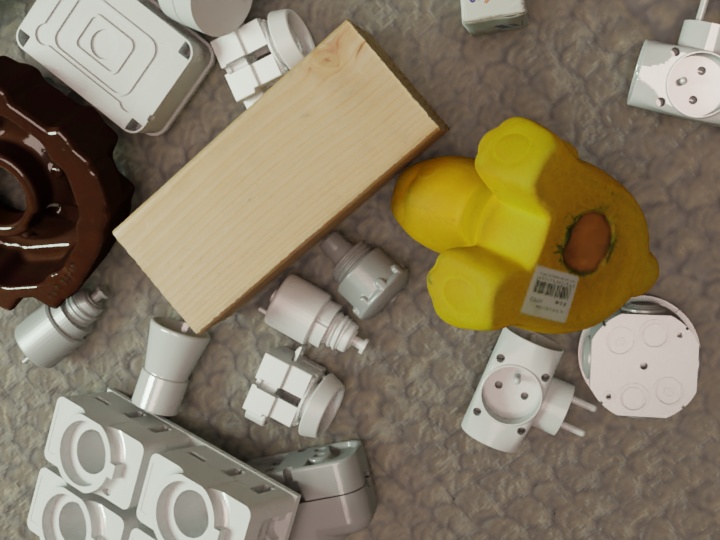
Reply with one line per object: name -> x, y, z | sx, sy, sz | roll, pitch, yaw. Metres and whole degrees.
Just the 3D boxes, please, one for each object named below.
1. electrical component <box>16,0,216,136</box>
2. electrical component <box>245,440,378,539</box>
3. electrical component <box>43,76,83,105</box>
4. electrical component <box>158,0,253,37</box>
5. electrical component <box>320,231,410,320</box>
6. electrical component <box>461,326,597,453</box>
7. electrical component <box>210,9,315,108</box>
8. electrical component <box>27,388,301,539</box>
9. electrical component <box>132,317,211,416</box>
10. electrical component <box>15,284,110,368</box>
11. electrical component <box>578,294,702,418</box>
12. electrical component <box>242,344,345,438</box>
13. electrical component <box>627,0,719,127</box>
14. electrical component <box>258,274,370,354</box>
electrical component -> -0.166, -0.153, 0.742 | 0.113, 0.057, 0.078 | 38, 102, 3
electrical component -> -0.039, 0.162, 0.762 | 0.095, 0.054, 0.059 | -13, 95, 11
electrical component -> -0.235, -0.118, 0.766 | 0.081, 0.043, 0.043 | 13, 99, 8
electrical component -> -0.068, -0.213, 0.696 | 0.074, 0.052, 0.138 | 29, 87, 37
electrical component -> 0.000, 0.000, 0.741 | 0.062, 0.048, 0.048 | 44, 102, 8
electrical component -> 0.120, 0.087, 0.730 | 0.079, 0.044, 0.077 | 23, 100, 6
electrical component -> -0.063, -0.147, 0.732 | 0.055, 0.048, 0.066 | -23, 93, 19
electrical component -> -0.143, 0.167, 0.741 | 0.186, 0.060, 0.105 | 22, 101, 31
electrical component -> -0.138, 0.071, 0.770 | 0.044, 0.044, 0.065 | 20, 96, 7
electrical component -> -0.215, 0.038, 0.783 | 0.078, 0.040, 0.040 | -38, 90, 12
electrical component -> 0.186, 0.058, 0.712 | 0.080, 0.051, 0.080 | 1, 97, 10
electrical component -> -0.044, 0.087, 0.759 | 0.055, 0.048, 0.066 | 26, 101, 13
electrical component -> 0.219, -0.135, 0.685 | 0.077, 0.044, 0.079 | 15, 99, 8
electrical component -> -0.030, 0.034, 0.751 | 0.078, 0.040, 0.040 | 29, 101, 5
